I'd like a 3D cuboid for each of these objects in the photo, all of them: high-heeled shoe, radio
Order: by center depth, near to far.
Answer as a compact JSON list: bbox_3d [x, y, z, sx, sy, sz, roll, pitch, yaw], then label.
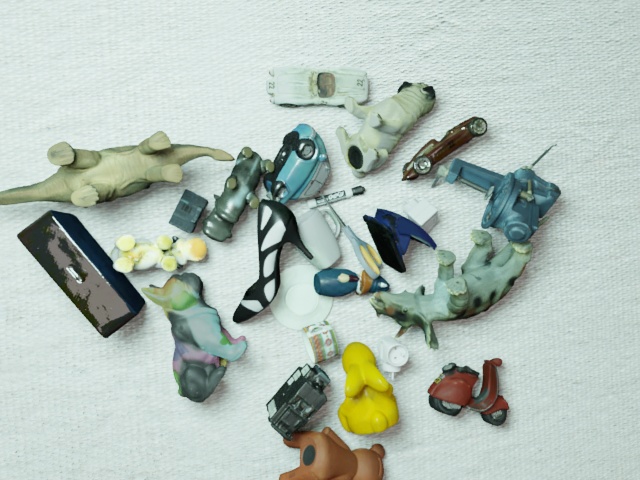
[{"bbox_3d":[-0.415,0.057,0.957,0.073,0.131,0.229,-37,97,-6],"label":"radio"},{"bbox_3d":[-0.123,0.043,1.004,0.145,0.086,0.248,45,108,-5],"label":"high-heeled shoe"}]

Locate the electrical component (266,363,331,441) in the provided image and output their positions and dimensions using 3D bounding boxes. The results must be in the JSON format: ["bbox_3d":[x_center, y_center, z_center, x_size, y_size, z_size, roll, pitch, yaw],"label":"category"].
[{"bbox_3d":[-0.039,0.301,1.030,0.058,0.115,0.134,43,87,-10],"label":"electrical component"}]

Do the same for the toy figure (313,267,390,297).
[{"bbox_3d":[0.066,0.083,1.064,0.154,0.064,0.057,0,95,-19],"label":"toy figure"}]

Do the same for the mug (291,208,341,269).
[{"bbox_3d":[-0.002,-0.003,1.054,0.109,0.081,0.107,-41,105,-34],"label":"mug"}]

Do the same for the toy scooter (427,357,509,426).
[{"bbox_3d":[0.314,0.298,1.105,0.184,0.075,0.135,16,89,-12],"label":"toy scooter"}]

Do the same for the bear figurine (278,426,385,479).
[{"bbox_3d":[0.033,0.441,1.059,0.195,0.132,0.120,30,49,-37],"label":"bear figurine"}]

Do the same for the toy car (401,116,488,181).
[{"bbox_3d":[0.244,-0.184,1.076,0.202,0.089,0.053,-34,96,-5],"label":"toy car"}]

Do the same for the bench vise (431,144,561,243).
[{"bbox_3d":[0.351,-0.105,1.064,0.241,0.128,0.223,24,58,4],"label":"bench vise"}]

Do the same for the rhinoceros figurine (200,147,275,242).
[{"bbox_3d":[-0.160,-0.087,1.006,0.073,0.112,0.190,32,72,-27],"label":"rhinoceros figurine"}]

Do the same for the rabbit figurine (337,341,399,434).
[{"bbox_3d":[0.081,0.283,1.044,0.122,0.162,0.173,-12,75,4],"label":"rabbit figurine"}]

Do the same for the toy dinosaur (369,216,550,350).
[{"bbox_3d":[0.305,0.092,1.077,0.405,0.131,0.192,-19,138,-21],"label":"toy dinosaur"}]

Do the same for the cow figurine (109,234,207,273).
[{"bbox_3d":[-0.301,0.026,1.003,0.167,0.098,0.068,-1,86,-28],"label":"cow figurine"}]

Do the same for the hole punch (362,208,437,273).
[{"bbox_3d":[0.154,-0.013,1.048,0.092,0.142,0.115,-31,109,-5],"label":"hole punch"}]

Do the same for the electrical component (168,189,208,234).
[{"bbox_3d":[-0.242,-0.051,0.988,0.048,0.119,0.074,26,90,-9],"label":"electrical component"}]

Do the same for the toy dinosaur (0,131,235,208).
[{"bbox_3d":[-0.382,-0.107,0.924,0.472,0.198,0.105,-9,94,-8],"label":"toy dinosaur"}]

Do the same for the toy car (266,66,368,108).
[{"bbox_3d":[-0.004,-0.299,1.051,0.202,0.056,0.073,-2,92,-9],"label":"toy car"}]

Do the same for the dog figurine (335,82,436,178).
[{"bbox_3d":[0.143,-0.218,1.067,0.190,0.172,0.121,-20,57,-32],"label":"dog figurine"}]

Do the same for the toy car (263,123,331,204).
[{"bbox_3d":[-0.034,-0.134,1.030,0.103,0.109,0.161,25,96,-26],"label":"toy car"}]

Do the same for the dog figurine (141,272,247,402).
[{"bbox_3d":[-0.253,0.170,1.002,0.219,0.108,0.191,39,88,-3],"label":"dog figurine"}]
